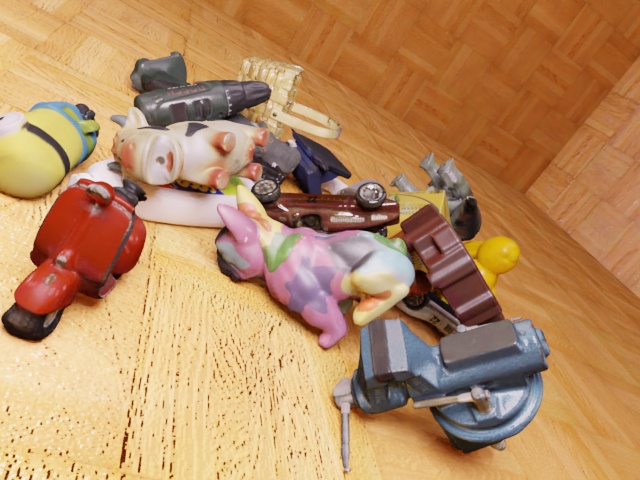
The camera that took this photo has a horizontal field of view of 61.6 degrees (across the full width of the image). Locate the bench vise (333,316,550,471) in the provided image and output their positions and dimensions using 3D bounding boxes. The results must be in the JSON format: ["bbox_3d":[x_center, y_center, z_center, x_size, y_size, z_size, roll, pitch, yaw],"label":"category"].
[{"bbox_3d":[0.139,0.171,0.572,0.240,0.224,0.129,56,10,-38],"label":"bench vise"}]

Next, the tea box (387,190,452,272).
[{"bbox_3d":[0.169,0.003,0.894,0.068,0.098,0.169,-66,145,-42],"label":"tea box"}]

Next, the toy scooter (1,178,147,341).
[{"bbox_3d":[-0.195,-0.006,0.466,0.075,0.135,0.184,30,21,-9],"label":"toy scooter"}]

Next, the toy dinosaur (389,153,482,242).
[{"bbox_3d":[0.257,-0.061,1.063,0.192,0.131,0.405,45,13,-17],"label":"toy dinosaur"}]

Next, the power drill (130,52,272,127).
[{"bbox_3d":[-0.229,-0.265,0.954,0.232,0.085,0.207,-23,49,-27],"label":"power drill"}]

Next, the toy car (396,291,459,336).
[{"bbox_3d":[0.195,0.121,0.871,0.202,0.056,0.073,35,15,0],"label":"toy car"}]

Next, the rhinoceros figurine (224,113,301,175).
[{"bbox_3d":[-0.118,-0.184,0.982,0.190,0.073,0.112,35,-10,12],"label":"rhinoceros figurine"}]

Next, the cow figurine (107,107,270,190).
[{"bbox_3d":[-0.155,-0.105,0.624,0.127,0.085,0.195,14,18,17],"label":"cow figurine"}]

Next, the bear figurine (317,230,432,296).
[{"bbox_3d":[0.052,0.018,0.785,0.195,0.132,0.120,27,50,-34],"label":"bear figurine"}]

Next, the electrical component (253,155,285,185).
[{"bbox_3d":[-0.124,-0.104,0.858,0.119,0.075,0.048,25,23,-34],"label":"electrical component"}]

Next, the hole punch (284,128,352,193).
[{"bbox_3d":[-0.020,-0.138,1.037,0.115,0.092,0.142,23,26,-50],"label":"hole punch"}]

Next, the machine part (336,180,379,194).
[{"bbox_3d":[0.083,-0.078,1.100,0.079,0.079,0.243,38,21,9],"label":"machine part"}]

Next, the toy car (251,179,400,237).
[{"bbox_3d":[0.002,-0.033,0.704,0.202,0.089,0.053,5,49,10],"label":"toy car"}]

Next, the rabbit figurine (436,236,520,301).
[{"bbox_3d":[0.303,0.064,0.990,0.122,0.173,0.162,30,26,-1],"label":"rabbit figurine"}]

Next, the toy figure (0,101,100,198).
[{"bbox_3d":[-0.303,-0.108,0.603,0.089,0.082,0.180,30,19,-7],"label":"toy figure"}]

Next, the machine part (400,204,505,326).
[{"bbox_3d":[0.166,0.038,0.692,0.179,0.056,0.179,56,9,-13],"label":"machine part"}]

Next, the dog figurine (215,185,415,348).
[{"bbox_3d":[-0.019,0.012,0.641,0.219,0.191,0.108,46,26,-12],"label":"dog figurine"}]
